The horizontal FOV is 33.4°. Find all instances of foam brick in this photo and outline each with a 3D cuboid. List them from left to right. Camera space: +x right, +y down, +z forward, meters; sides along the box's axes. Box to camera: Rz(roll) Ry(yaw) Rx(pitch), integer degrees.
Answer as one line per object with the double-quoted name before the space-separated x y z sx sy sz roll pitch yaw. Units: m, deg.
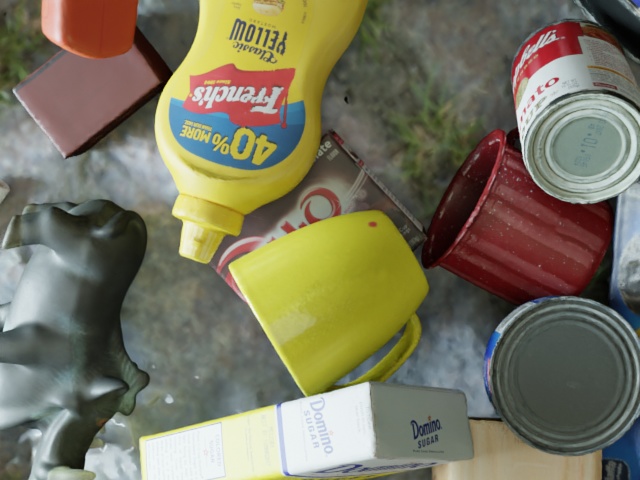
"foam brick" -0.134 -0.094 0.645 0.078 0.053 0.051 -37 96 8

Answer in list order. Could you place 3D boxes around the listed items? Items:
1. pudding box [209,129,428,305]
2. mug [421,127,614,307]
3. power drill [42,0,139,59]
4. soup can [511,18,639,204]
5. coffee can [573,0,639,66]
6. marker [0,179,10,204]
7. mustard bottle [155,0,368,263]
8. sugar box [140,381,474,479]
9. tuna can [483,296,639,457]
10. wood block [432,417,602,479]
"pudding box" -0.004 0.001 0.661 0.113 0.039 0.090 -43 95 8
"mug" 0.122 -0.016 0.637 0.081 0.093 0.117 28 62 -7
"power drill" -0.185 -0.149 0.597 0.188 0.057 0.184 14 104 32
"soup can" 0.143 -0.073 0.593 0.068 0.102 0.068 3 123 4
"coffee can" 0.217 -0.170 0.594 0.103 0.103 0.140 44 98 -5
"marker" -0.239 0.011 0.682 0.020 0.020 0.121 36 98 -3
"mustard bottle" -0.043 -0.079 0.621 0.096 0.058 0.191 18 86 6
"sugar box" -0.011 0.120 0.613 0.177 0.093 0.048 -17 70 37
"tuna can" 0.133 0.073 0.585 0.086 0.034 0.086 0 89 1
"wood block" 0.113 0.211 0.635 0.090 0.091 0.206 3 83 0
